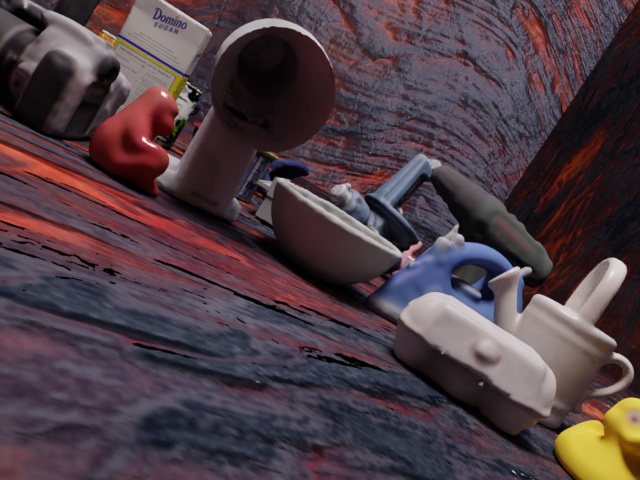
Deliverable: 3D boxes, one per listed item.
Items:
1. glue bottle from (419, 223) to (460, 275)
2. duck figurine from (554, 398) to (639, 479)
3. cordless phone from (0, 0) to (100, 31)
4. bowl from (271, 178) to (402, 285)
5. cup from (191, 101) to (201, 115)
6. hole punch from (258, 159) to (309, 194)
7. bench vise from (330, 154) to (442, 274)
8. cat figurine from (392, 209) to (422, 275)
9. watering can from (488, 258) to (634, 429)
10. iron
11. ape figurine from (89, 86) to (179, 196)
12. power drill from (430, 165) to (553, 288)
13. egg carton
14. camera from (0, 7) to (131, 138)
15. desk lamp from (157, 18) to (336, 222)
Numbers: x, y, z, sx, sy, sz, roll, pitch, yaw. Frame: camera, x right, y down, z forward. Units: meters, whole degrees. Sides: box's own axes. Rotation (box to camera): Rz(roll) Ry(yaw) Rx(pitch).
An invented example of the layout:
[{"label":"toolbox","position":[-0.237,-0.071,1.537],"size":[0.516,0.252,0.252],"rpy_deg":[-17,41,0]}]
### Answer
[{"label":"glue bottle","position":[0.203,0.029,0.940],"size":[0.078,0.173,0.037],"rpy_deg":[32,6,-4]},{"label":"duck figurine","position":[0.258,0.176,0.496],"size":[0.077,0.086,0.104],"rpy_deg":[32,7,3]},{"label":"cordless phone","position":[-0.429,-0.371,0.901],"size":[0.093,0.185,0.148],"rpy_deg":[37,8,40]},{"label":"bowl","position":[0.006,0.002,0.653],"size":[0.167,0.074,0.167],"rpy_deg":[32,7,-4]},{"label":"cup","position":[-0.268,-0.224,0.958],"size":[0.118,0.095,0.091],"rpy_deg":[30,7,-17]},{"label":"hole punch","position":[-0.090,-0.132,1.129],"size":[0.101,0.091,0.109],"rpy_deg":[34,7,18]},{"label":"bench vise","position":[0.114,-0.056,0.943],"size":[0.121,0.219,0.208],"rpy_deg":[36,7,28]},{"label":"cat figurine","position":[0.137,-0.001,1.098],"size":[0.128,0.117,0.067],"rpy_deg":[30,7,-14]},{"label":"watering can","position":[0.268,0.098,0.641],"size":[0.173,0.194,0.101],"rpy_deg":[31,7,-8]},{"label":"iron","position":[0.176,0.060,0.721],"size":[0.259,0.141,0.118],"rpy_deg":[26,9,-41]},{"label":"ape figurine","position":[-0.165,-0.100,0.537],"size":[0.076,0.092,0.077],"rpy_deg":[29,7,-22]},{"label":"power drill","position":[0.220,0.028,0.871],"size":[0.229,0.208,0.076],"rpy_deg":[33,6,4]},{"label":"egg carton","position":[0.139,0.107,0.522],"size":[0.150,0.069,0.107],"rpy_deg":[33,7,11]},{"label":"camera","position":[-0.271,-0.176,0.565],"size":[0.137,0.101,0.143],"rpy_deg":[31,7,-6]},{"label":"desk lamp","position":[-0.088,-0.134,0.613],"size":[0.118,0.213,0.202],"rpy_deg":[29,7,-26]}]
